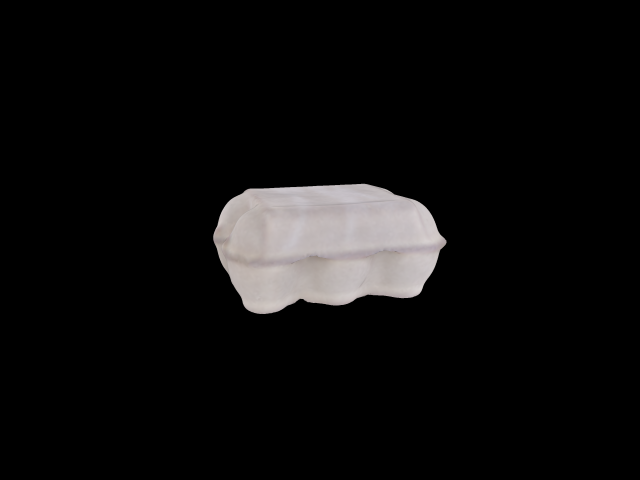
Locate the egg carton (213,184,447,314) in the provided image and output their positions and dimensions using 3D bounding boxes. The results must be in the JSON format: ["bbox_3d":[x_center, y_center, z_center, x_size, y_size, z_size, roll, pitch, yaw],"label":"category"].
[{"bbox_3d":[0.004,0.001,0.400,0.150,0.069,0.107,-5,15,-18],"label":"egg carton"}]
